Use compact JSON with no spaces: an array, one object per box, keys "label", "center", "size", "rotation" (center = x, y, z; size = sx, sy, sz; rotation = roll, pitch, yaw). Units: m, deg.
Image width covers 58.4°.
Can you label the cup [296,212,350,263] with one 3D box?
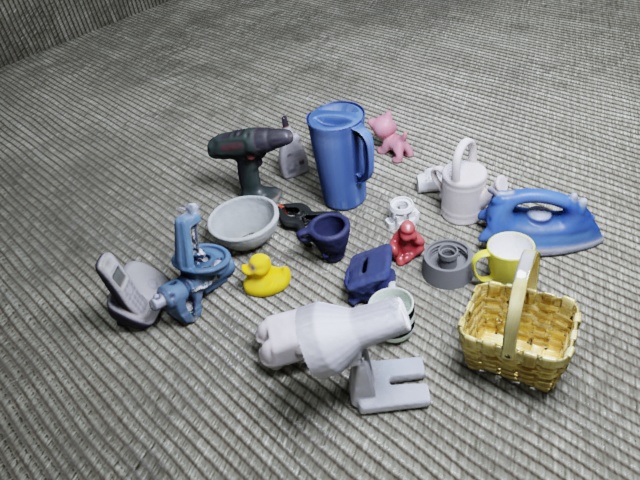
[{"label":"cup","center":[0.011,0.004,1.245],"size":[0.118,0.095,0.091],"rotation":[-11,41,-2]}]

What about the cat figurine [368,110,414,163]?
[{"label":"cat figurine","center":[0.188,-0.284,1.526],"size":[0.067,0.118,0.127],"rotation":[-32,45,-24]}]

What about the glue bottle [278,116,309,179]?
[{"label":"glue bottle","center":[-0.078,-0.245,1.488],"size":[0.078,0.173,0.037],"rotation":[-21,42,-13]}]

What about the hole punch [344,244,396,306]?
[{"label":"hole punch","center":[0.100,0.068,1.159],"size":[0.101,0.091,0.108],"rotation":[0,42,11]}]

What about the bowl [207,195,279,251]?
[{"label":"bowl","center":[-0.172,-0.028,1.332],"size":[0.167,0.075,0.167],"rotation":[-5,41,5]}]

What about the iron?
[{"label":"iron","center":[0.463,-0.053,1.190],"size":[0.258,0.142,0.118],"rotation":[1,42,12]}]

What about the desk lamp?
[{"label":"desk lamp","center":[0.072,0.182,0.939],"size":[0.203,0.214,0.118],"rotation":[-7,41,3]}]

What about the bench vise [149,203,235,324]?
[{"label":"bench vise","center":[-0.257,0.049,1.149],"size":[0.121,0.220,0.207],"rotation":[5,43,16]}]

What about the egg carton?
[{"label":"egg carton","center":[-0.044,0.183,1.070],"size":[0.150,0.069,0.107],"rotation":[-15,41,-6]}]

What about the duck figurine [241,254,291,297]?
[{"label":"duck figurine","center":[-0.116,0.066,1.206],"size":[0.104,0.086,0.077],"rotation":[-10,41,0]}]

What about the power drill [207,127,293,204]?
[{"label":"power drill","center":[-0.157,-0.186,1.408],"size":[0.229,0.209,0.076],"rotation":[6,43,17]}]

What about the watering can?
[{"label":"watering can","center":[0.328,-0.135,1.270],"size":[0.172,0.194,0.101],"rotation":[6,43,18]}]

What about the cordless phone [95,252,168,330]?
[{"label":"cordless phone","center":[-0.387,0.078,1.167],"size":[0.094,0.185,0.147],"rotation":[-4,41,6]}]

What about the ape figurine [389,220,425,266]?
[{"label":"ape figurine","center":[0.184,-0.002,1.222],"size":[0.077,0.092,0.076],"rotation":[0,42,11]}]
